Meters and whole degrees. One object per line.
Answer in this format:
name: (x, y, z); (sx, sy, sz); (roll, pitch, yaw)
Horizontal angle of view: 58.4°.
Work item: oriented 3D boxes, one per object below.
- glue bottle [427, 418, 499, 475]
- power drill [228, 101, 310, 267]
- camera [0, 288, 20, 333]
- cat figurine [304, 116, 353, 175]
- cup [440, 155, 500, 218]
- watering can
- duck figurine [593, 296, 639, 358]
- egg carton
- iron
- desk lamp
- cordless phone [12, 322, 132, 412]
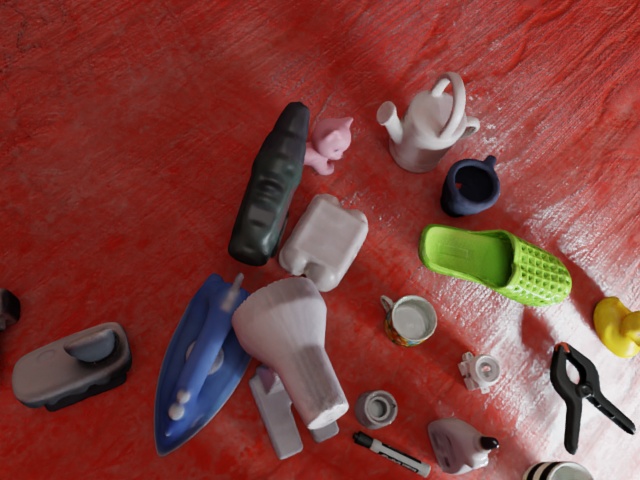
glue bottle: (0.200, 0.280, 0.782); (0.037, 0.173, 0.078); (-12, 73, -15)
power drill: (-0.075, -0.059, 0.829); (0.075, 0.208, 0.230); (18, 68, -5)
camera: (-0.474, 0.129, 0.736); (0.143, 0.100, 0.137); (-5, 71, -13)
cat figurine: (-0.005, -0.155, 0.928); (0.128, 0.117, 0.067); (-15, 74, -16)
cup: (0.249, -0.087, 0.968); (0.091, 0.095, 0.118); (38, 68, 4)
watering can: (0.181, -0.194, 0.939); (0.173, 0.194, 0.101); (-21, 76, -18)
duck figurine: (0.510, 0.139, 0.945); (0.078, 0.086, 0.104); (-15, 74, -16)
egg carton: (0.008, 0.003, 0.899); (0.107, 0.069, 0.150); (29, 67, 0)
iron: (-0.156, 0.164, 0.767); (0.118, 0.141, 0.258); (24, 67, -2)
desk lamp: (-0.032, 0.171, 0.752); (0.118, 0.213, 0.203); (-20, 75, -17)
cordless phone: (-0.317, 0.148, 0.716); (0.148, 0.185, 0.094); (-24, 76, -18)
